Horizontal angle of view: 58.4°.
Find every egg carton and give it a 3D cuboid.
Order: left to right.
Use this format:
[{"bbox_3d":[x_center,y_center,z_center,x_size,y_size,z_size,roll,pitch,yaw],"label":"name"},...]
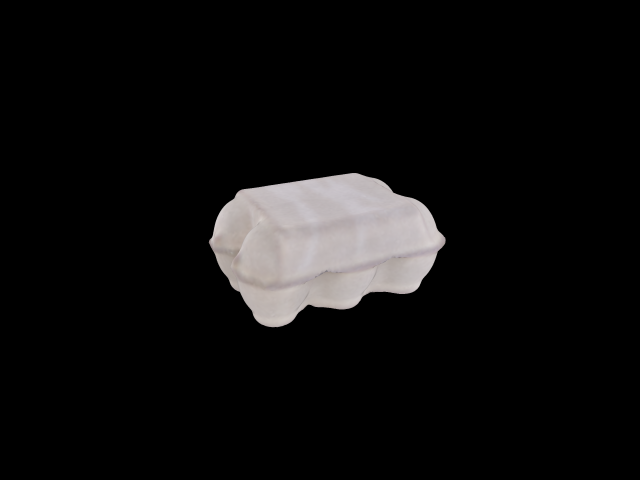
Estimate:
[{"bbox_3d":[0.004,0.001,0.400,0.151,0.069,0.107,-12,27,-24],"label":"egg carton"}]
